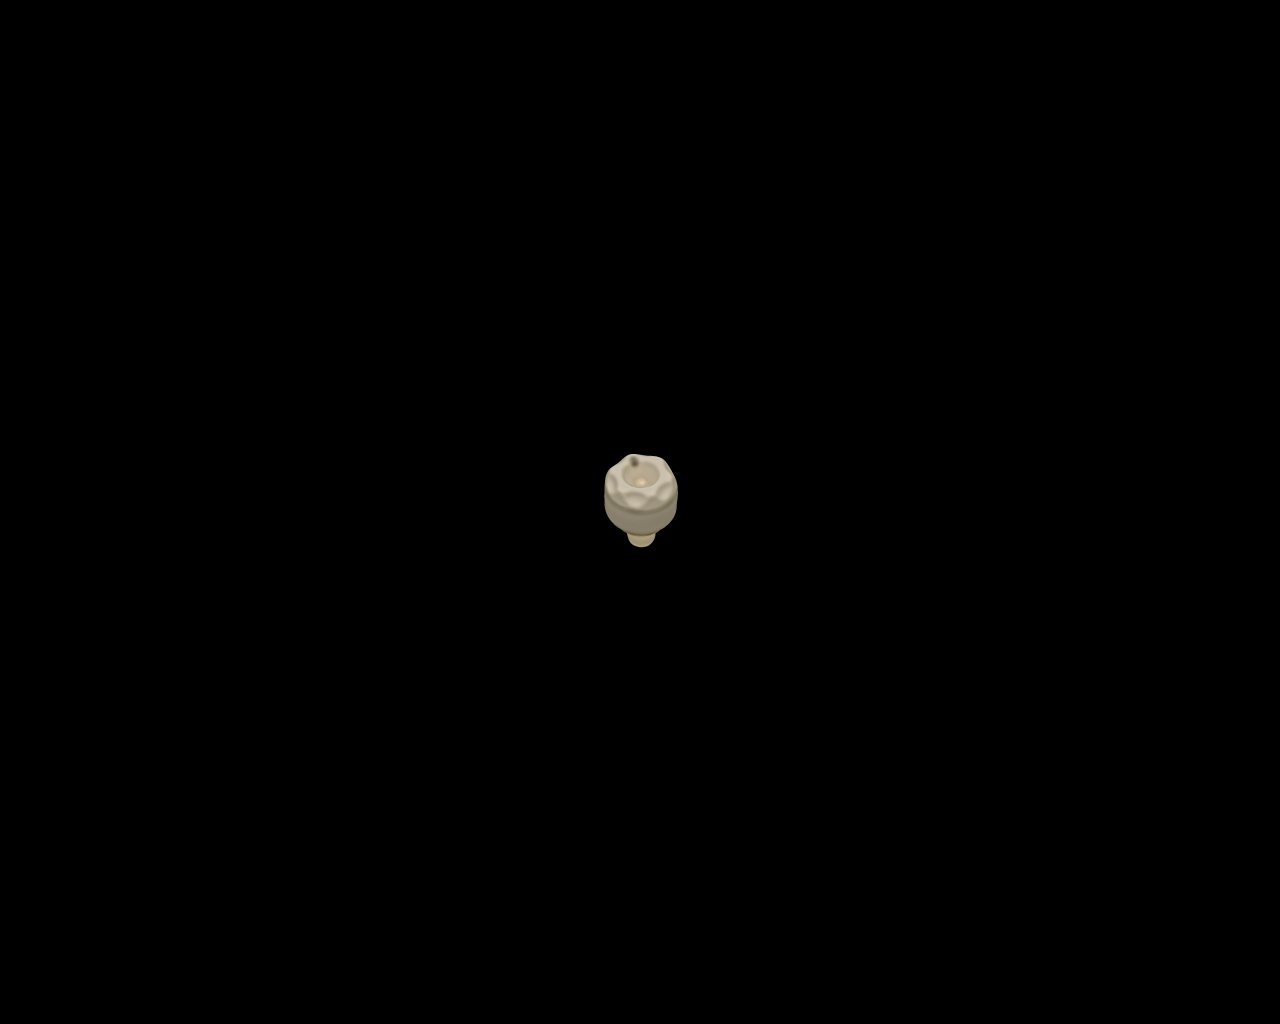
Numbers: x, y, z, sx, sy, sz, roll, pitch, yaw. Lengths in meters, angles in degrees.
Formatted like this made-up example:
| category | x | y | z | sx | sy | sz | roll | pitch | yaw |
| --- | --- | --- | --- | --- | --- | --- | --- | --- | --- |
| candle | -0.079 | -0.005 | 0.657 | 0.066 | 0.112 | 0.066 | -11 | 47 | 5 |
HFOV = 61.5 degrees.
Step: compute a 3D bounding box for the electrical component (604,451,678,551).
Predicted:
| category | x | y | z | sx | sy | sz | roll | pitch | yaw |
| --- | --- | --- | --- | --- | --- | --- | --- | --- | --- |
| electrical component | 0.001 | -0.003 | 0.650 | 0.043 | 0.043 | 0.062 | 0 | -43 | 0 |
